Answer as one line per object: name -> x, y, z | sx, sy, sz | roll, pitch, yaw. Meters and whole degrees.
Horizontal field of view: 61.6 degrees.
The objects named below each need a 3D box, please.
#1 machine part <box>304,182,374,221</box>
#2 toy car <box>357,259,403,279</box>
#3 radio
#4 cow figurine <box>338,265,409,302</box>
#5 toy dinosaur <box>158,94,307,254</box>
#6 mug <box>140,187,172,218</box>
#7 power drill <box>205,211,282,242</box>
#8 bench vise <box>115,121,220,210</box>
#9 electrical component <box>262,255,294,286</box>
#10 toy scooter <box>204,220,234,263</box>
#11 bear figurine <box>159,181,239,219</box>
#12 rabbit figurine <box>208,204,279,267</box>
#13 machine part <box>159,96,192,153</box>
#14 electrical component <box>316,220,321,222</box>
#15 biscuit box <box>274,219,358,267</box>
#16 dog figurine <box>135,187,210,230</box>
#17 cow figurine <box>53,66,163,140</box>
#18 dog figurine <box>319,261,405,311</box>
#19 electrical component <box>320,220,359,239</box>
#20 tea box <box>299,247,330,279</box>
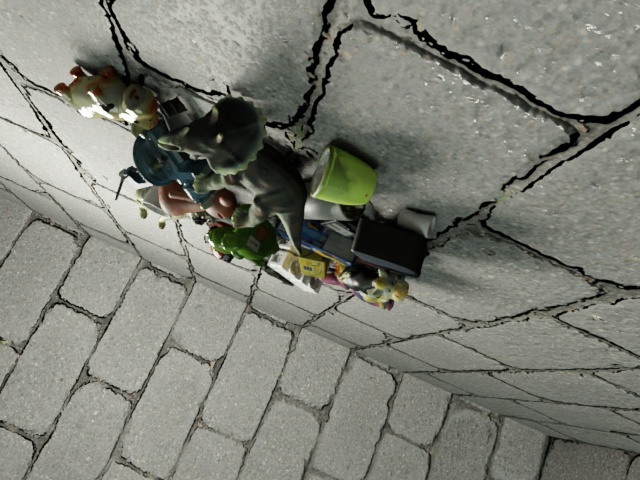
machine part -> 0.005, -0.078, 1.054 | 0.243, 0.079, 0.079 | 5, 156, 48
toy car -> 0.120, 0.036, 1.293 | 0.202, 0.053, 0.089 | 16, 151, 34
radio -> 0.148, 0.022, 1.102 | 0.131, 0.073, 0.229 | 18, 177, 15
cow figurine -> 0.112, 0.088, 1.146 | 0.098, 0.068, 0.167 | 23, 170, -28
toy dinosaur -> -0.101, -0.107, 0.960 | 0.192, 0.131, 0.404 | -12, 142, 42
mug -> -0.410, -0.124, 1.402 | 0.110, 0.107, 0.080 | 20, 162, 25
power drill -> -0.187, -0.054, 1.397 | 0.207, 0.086, 0.232 | 16, 166, -4
bench vise -> -0.339, -0.149, 1.176 | 0.241, 0.129, 0.223 | -10, 140, 31
electrical component -> -0.106, 0.056, 1.543 | 0.058, 0.115, 0.134 | 7, 159, 37
toy scooter -> -0.274, -0.018, 1.506 | 0.135, 0.184, 0.075 | 37, 117, -8
bear figurine -> -0.286, -0.115, 1.297 | 0.196, 0.132, 0.120 | -3, 166, 14
rabbit figurine -> -0.186, -0.007, 1.284 | 0.170, 0.121, 0.159 | -3, 157, 42
machine part -> -0.263, -0.212, 1.021 | 0.084, 0.039, 0.138 | -9, 155, -3
electrical component -> 0.026, -0.038, 1.242 | 0.094, 0.021, 0.063 | 7, 158, 42
biscuit box -> -0.003, -0.004, 1.239 | 0.203, 0.059, 0.062 | 24, 168, 12
dog figurine -> -0.396, -0.112, 1.474 | 0.191, 0.121, 0.172 | -5, 154, 32
cow figurine -> -0.384, -0.255, 1.006 | 0.195, 0.085, 0.127 | 11, 153, 28
dog figurine -> 0.100, 0.100, 1.415 | 0.219, 0.108, 0.191 | 19, 174, 22
electrical component -> 0.037, -0.051, 1.147 | 0.119, 0.048, 0.075 | 30, 161, -27
tea box -> -0.008, 0.030, 1.352 | 0.068, 0.098, 0.169 | 12, 161, 6
